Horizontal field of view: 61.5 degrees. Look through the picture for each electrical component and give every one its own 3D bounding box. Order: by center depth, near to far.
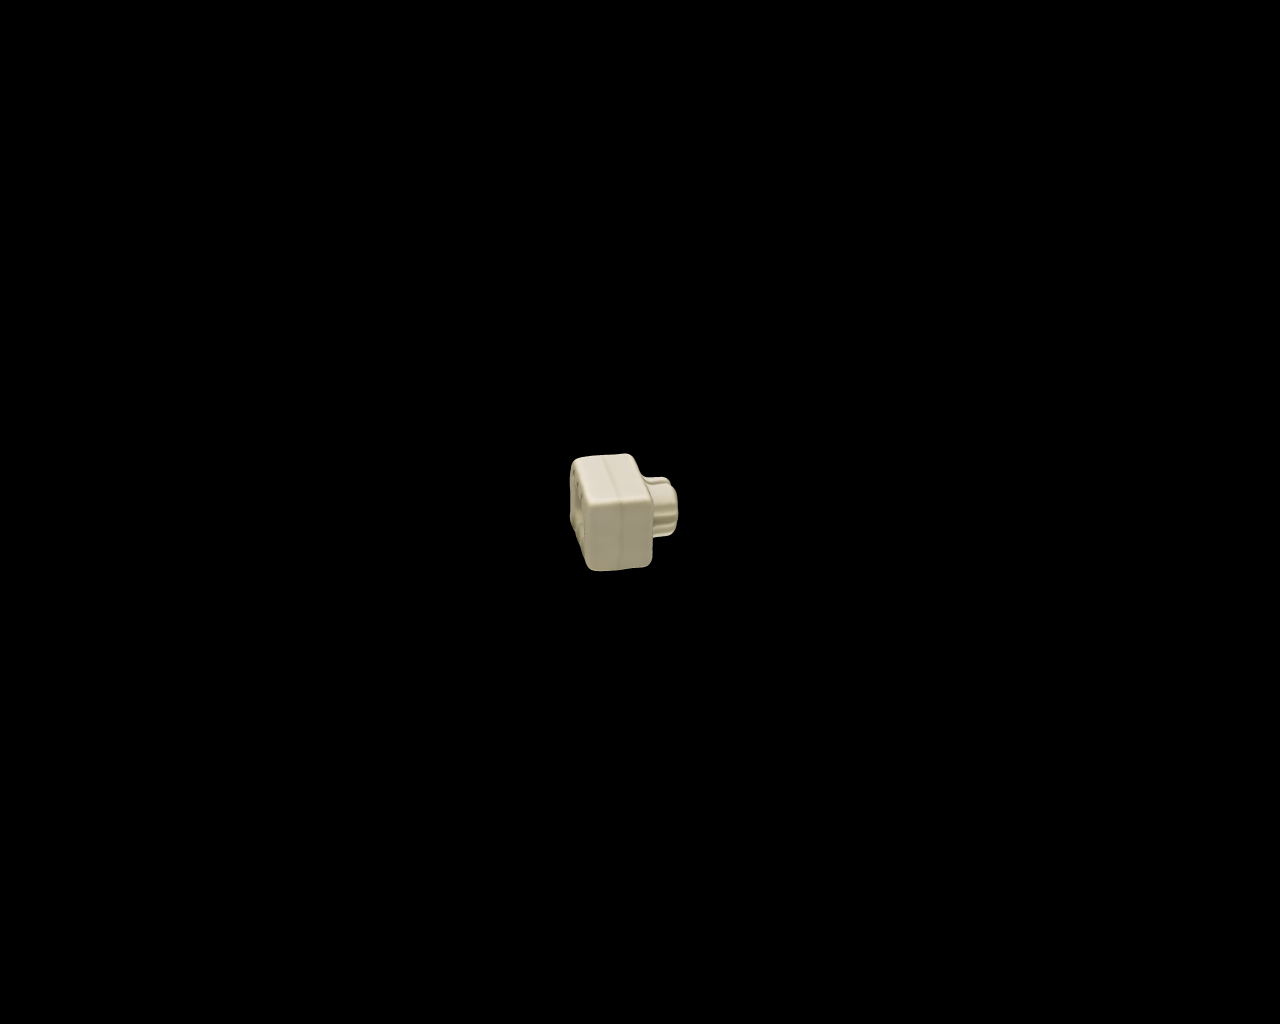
[{"bbox_3d":[0.001,-0.003,0.650,0.077,0.047,0.066,-5,29,-10],"label":"electrical component"}]
